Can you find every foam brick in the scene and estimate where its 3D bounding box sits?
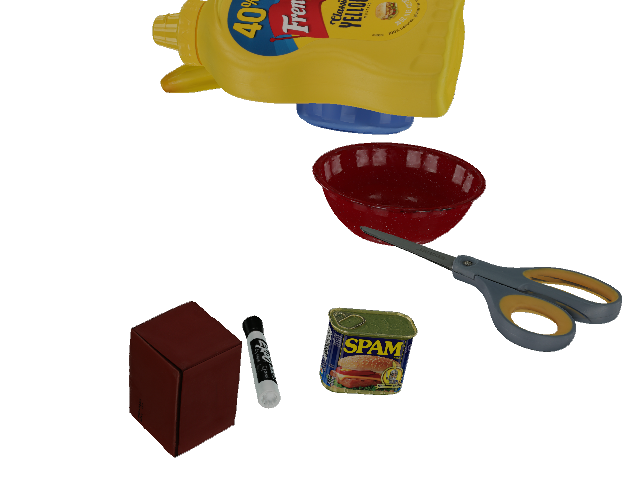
[{"bbox_3d":[-0.089,0.089,0.692,0.051,0.078,0.053,-25,47,-37],"label":"foam brick"}]

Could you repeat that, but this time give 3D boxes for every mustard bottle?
[{"bbox_3d":[-0.011,-0.123,0.656,0.192,0.096,0.058,6,-41,13],"label":"mustard bottle"}]

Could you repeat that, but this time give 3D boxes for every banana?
[{"bbox_3d":[-0.071,-0.174,1.133,0.198,0.037,0.069,10,44,19],"label":"banana"}]

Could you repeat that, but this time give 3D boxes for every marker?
[{"bbox_3d":[-0.053,0.102,0.930,0.020,0.020,0.121,0,28,-11],"label":"marker"}]

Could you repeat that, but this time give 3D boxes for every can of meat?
[{"bbox_3d":[0.053,0.130,1.240,0.102,0.084,0.057,5,24,-12],"label":"can of meat"}]

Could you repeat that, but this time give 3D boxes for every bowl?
[{"bbox_3d":[0.072,-0.038,1.002,0.162,0.055,0.162,3,26,-2],"label":"bowl"}]

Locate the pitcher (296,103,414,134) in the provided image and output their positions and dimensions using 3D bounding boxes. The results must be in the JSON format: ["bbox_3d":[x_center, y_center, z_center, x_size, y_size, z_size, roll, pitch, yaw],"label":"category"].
[{"bbox_3d":[0.049,-0.218,0.935,0.145,0.243,0.149,8,15,7],"label":"pitcher"}]

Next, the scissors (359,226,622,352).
[{"bbox_3d":[0.101,0.031,0.731,0.202,0.016,0.096,12,32,23],"label":"scissors"}]
